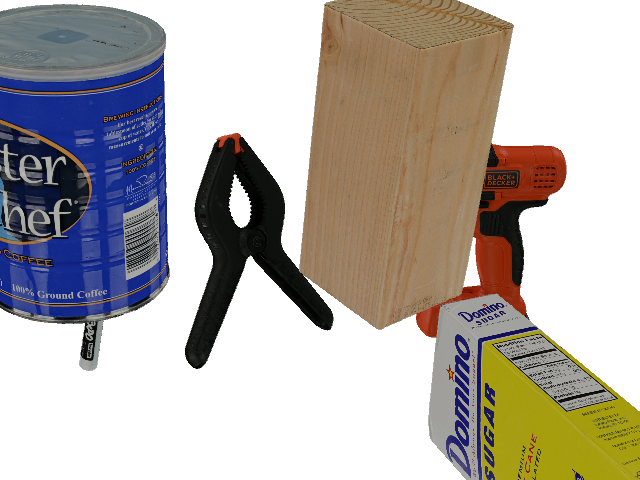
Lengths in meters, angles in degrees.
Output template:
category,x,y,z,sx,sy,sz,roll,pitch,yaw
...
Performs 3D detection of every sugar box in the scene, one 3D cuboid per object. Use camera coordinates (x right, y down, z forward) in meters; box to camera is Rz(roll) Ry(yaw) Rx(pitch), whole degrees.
category,x,y,z,sx,sy,sz,roll,pitch,yaw
sugar box,0.116,0.108,0.543,0.048,0.093,0.176,-10,28,-25

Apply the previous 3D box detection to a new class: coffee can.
category,x,y,z,sx,sy,sz,roll,pitch,yaw
coffee can,-0.132,-0.042,0.564,0.103,0.140,0.103,2,28,-1

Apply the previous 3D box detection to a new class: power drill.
category,x,y,z,sx,sy,sz,roll,pitch,yaw
power drill,0.133,-0.002,1.005,0.184,0.188,0.057,-1,25,-5

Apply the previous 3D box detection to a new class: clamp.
category,x,y,z,sx,sy,sz,roll,pitch,yaw
clamp,-0.060,0.006,0.997,0.164,0.210,0.036,-4,0,-39

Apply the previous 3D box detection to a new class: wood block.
category,x,y,z,sx,sy,sz,roll,pitch,yaw
wood block,0.054,-0.057,0.731,0.090,0.206,0.091,-20,39,-35

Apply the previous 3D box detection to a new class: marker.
category,x,y,z,sx,sy,sz,roll,pitch,yaw
marker,-0.231,0.084,1.092,0.020,0.121,0.020,11,35,-8
